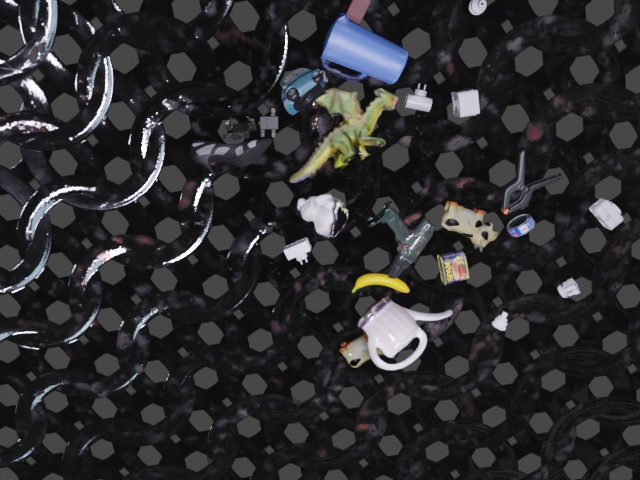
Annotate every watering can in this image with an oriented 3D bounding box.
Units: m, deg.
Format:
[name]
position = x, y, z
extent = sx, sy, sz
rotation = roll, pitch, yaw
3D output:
[watering can]
position = 0.274, 0.279, 1.724
extent = 0.352, 0.101, 0.226
rotation = -35, 71, -30

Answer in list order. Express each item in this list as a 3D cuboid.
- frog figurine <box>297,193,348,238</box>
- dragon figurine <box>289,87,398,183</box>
[frog figurine]
position = 0.005, -0.084, 1.671
extent = 0.160, 0.124, 0.135
rotation = 16, 118, 33
[dragon figurine]
position = 0.060, -0.352, 1.608
extent = 0.410, 0.122, 0.243
rotation = -20, 86, 3
